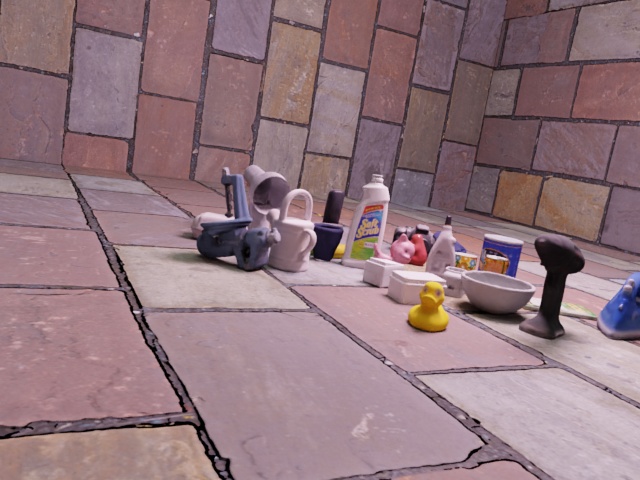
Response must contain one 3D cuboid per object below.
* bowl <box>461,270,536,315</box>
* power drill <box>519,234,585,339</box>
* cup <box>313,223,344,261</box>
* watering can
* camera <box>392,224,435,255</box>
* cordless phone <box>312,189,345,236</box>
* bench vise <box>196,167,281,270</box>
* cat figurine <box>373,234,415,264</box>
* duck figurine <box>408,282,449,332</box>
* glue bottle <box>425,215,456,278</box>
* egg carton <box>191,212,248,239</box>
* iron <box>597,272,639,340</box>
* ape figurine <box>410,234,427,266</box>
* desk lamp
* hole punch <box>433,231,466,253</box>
[{"bbox_3d":[0.395,0.124,1.292,0.167,0.075,0.167,9,9,-1],"label":"bowl"},{"bbox_3d":[0.474,0.089,1.170,0.075,0.208,0.230,16,12,37],"label":"power drill"},{"bbox_3d":[0.014,0.006,1.568,0.091,0.095,0.118,10,9,4],"label":"cup"},{"bbox_3d":[-0.071,-0.030,1.392,0.172,0.194,0.101,14,11,25],"label":"watering can"},{"bbox_3d":[0.311,0.001,1.866,0.143,0.101,0.137,10,9,5],"label":"camera"},{"bbox_3d":[0.001,-0.063,1.686,0.148,0.185,0.093,4,11,-30],"label":"cordless phone"},{"bbox_3d":[-0.180,-0.051,1.334,0.207,0.220,0.121,10,10,7],"label":"bench vise"},{"bbox_3d":[0.190,0.038,1.475,0.128,0.118,0.067,6,10,-17],"label":"cat figurine"},{"bbox_3d":[0.214,0.122,1.099,0.077,0.086,0.105,13,10,22],"label":"duck figurine"},{"bbox_3d":[0.341,0.018,1.575,0.078,0.173,0.037,11,10,8],"label":"glue bottle"},{"bbox_3d":[-0.279,-0.033,1.589,0.150,0.069,0.107,9,9,-2],"label":"egg carton"},{"bbox_3d":[0.710,0.139,1.308,0.118,0.141,0.259,16,12,36],"label":"iron"},{"bbox_3d":[0.287,0.027,1.717,0.078,0.092,0.075,0,13,-43],"label":"ape figurine"},{"bbox_3d":[-0.184,-0.109,1.694,0.118,0.213,0.202,3,11,-33],"label":"desk lamp"},{"bbox_3d":[0.420,0.025,1.859,0.100,0.091,0.109,16,12,35],"label":"hole punch"}]
